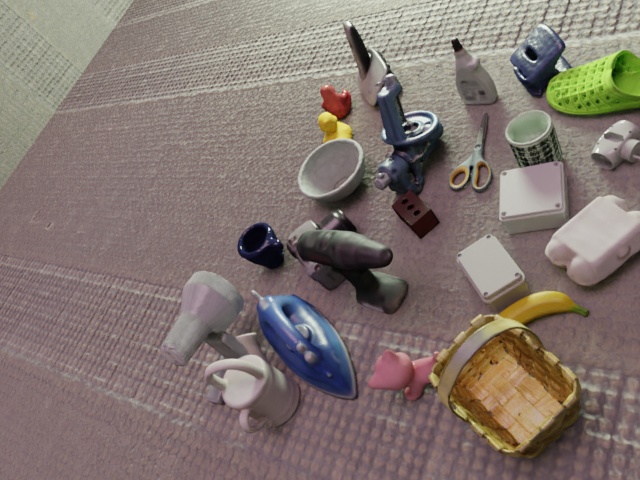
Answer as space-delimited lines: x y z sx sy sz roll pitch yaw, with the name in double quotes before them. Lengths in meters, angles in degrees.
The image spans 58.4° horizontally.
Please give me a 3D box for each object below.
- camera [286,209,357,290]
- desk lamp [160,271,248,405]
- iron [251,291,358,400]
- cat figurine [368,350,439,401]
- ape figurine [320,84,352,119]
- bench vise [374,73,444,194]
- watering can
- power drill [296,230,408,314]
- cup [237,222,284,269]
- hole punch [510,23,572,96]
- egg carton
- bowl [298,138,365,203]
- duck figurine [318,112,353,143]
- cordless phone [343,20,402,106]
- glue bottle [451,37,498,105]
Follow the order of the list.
"camera" 0.011 0.004 1.184 0.137 0.101 0.142 -42 44 2
"desk lamp" -0.206 0.194 1.117 0.117 0.214 0.203 -3 57 34
"iron" -0.036 0.185 1.054 0.119 0.142 0.257 -47 44 -3
"cat figurine" 0.144 0.209 0.923 0.127 0.118 0.067 -21 48 22
"ape figurine" 0.033 -0.355 1.441 0.077 0.092 0.076 -13 52 28
"bench vise" 0.166 -0.207 1.144 0.121 0.220 0.207 -5 56 33
"watering can" -0.130 0.253 1.032 0.101 0.195 0.172 -36 45 8
"power drill" 0.072 0.050 1.028 0.228 0.209 0.076 14 68 41
"cup" -0.111 0.022 1.262 0.117 0.095 0.092 5 62 38
"hole punch" 0.441 -0.365 1.157 0.101 0.091 0.108 -30 46 14
"egg carton" 0.439 0.002 0.900 0.150 0.070 0.107 -42 44 2
"bowl" 0.037 -0.145 1.294 0.167 0.075 0.167 -19 49 24
"duck figurine" 0.029 -0.267 1.384 0.077 0.086 0.104 -30 46 14
"cordless phone" 0.109 -0.425 1.372 0.094 0.186 0.147 -35 45 9
"glue bottle" 0.307 -0.350 1.183 0.077 0.174 0.037 11 66 40
